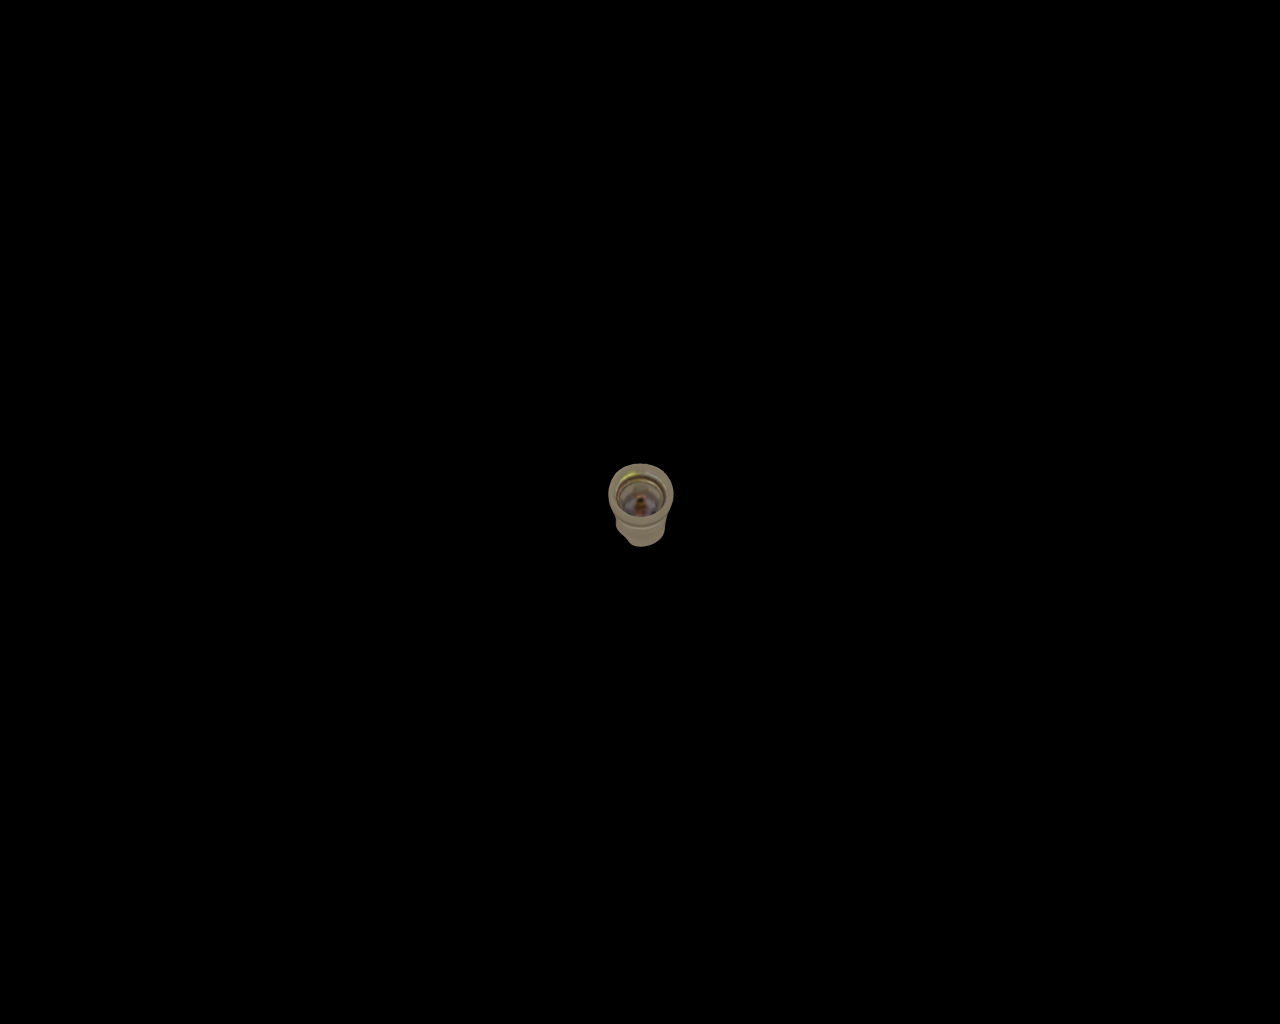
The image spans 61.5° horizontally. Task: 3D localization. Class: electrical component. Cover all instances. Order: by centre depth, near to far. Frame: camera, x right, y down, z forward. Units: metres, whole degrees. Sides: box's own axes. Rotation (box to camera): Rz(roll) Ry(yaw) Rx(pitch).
[{"bbox_3d":[0.001,-0.003,0.650,0.040,0.040,0.046,0,-28,0],"label":"electrical component"}]
